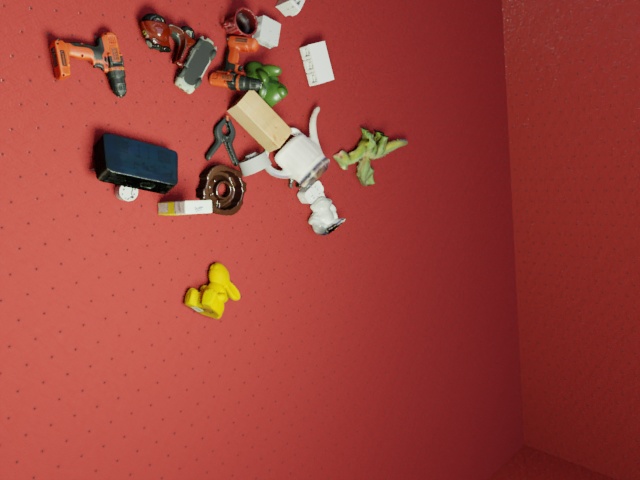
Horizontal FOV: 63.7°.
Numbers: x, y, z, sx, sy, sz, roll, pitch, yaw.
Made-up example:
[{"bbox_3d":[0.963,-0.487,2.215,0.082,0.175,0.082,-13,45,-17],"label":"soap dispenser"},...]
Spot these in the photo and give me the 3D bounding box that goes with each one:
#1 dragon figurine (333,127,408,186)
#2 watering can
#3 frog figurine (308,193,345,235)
[{"bbox_3d":[0.225,-0.352,2.226,0.410,0.123,0.240,5,106,-40],"label":"dragon figurine"},{"bbox_3d":[-0.053,-0.339,1.919,0.224,0.102,0.352,44,67,0],"label":"watering can"},{"bbox_3d":[0.006,-0.102,2.035,0.139,0.120,0.160,-34,78,-27],"label":"frog figurine"}]
